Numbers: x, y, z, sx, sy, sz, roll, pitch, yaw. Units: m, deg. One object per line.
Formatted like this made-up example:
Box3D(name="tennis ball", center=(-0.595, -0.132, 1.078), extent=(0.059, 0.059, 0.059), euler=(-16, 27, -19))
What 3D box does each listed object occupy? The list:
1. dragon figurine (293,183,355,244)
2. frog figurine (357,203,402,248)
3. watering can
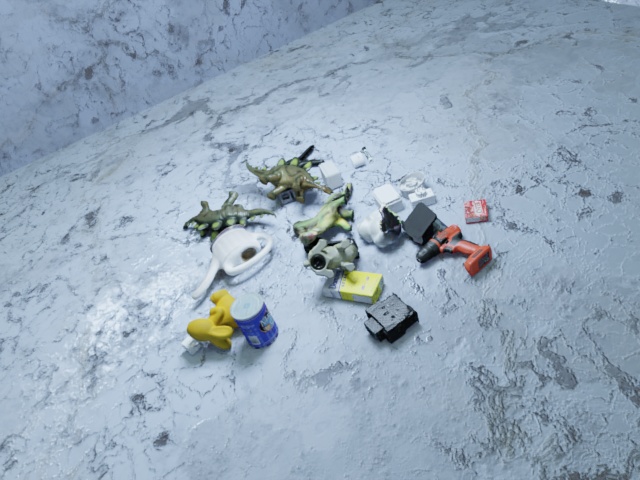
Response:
Box3D(name="dragon figurine", center=(0.006, -0.095, 1.897), extent=(0.242, 0.120, 0.418), euler=(-17, 21, 14))
Box3D(name="frog figurine", center=(0.197, -0.035, 1.738), extent=(0.123, 0.140, 0.156), euler=(1, -26, -28))
Box3D(name="watering can", center=(-0.333, 0.063, 1.844), extent=(0.350, 0.102, 0.227), euler=(-33, 38, -15))
